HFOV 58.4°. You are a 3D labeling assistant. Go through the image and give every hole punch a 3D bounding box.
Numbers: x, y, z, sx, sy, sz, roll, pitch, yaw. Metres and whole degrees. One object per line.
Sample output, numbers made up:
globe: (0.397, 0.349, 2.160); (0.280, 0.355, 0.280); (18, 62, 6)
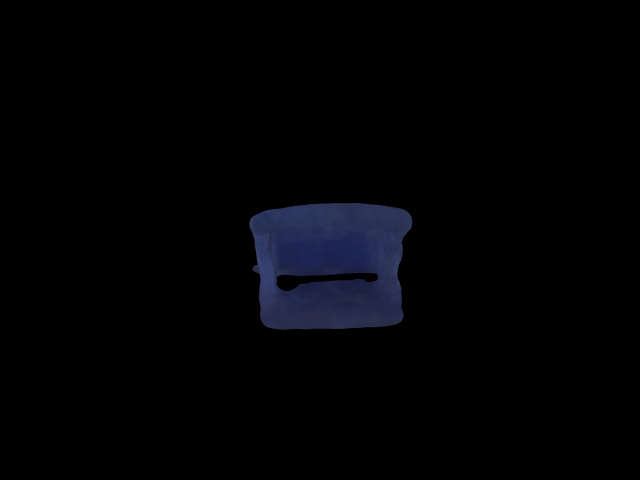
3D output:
hole punch: (0.004, 0.001, 0.400); (0.108, 0.091, 0.101); (-2, 27, -3)
